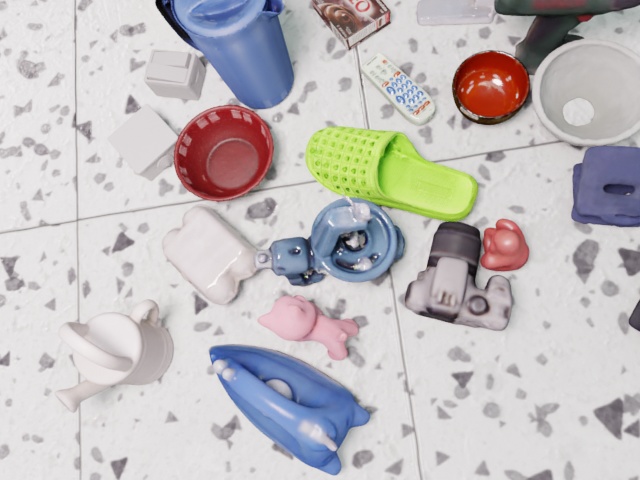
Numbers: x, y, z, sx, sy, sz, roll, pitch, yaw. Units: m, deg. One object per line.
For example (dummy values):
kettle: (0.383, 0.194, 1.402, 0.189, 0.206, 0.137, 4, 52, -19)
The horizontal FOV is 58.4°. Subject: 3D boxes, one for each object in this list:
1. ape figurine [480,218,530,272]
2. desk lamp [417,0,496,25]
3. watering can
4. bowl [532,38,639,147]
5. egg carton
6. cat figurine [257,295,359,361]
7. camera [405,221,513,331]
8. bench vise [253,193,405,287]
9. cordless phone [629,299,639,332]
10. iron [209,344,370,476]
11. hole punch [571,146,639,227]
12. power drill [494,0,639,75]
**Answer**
ape figurine: (0.258, 0.007, 0.800, 0.076, 0.092, 0.078, 43, 86, 15)
desk lamp: (0.246, -0.419, 0.842, 0.203, 0.214, 0.118, -1, 76, 8)
watering can: (-0.290, 0.158, 0.791, 0.100, 0.194, 0.173, 13, 79, 11)
bowl: (0.392, -0.204, 0.841, 0.167, 0.075, 0.167, -2, 76, 8)
egg carton: (-0.166, 0.022, 0.870, 0.150, 0.069, 0.107, 40, 85, 15)
cat figurine: (-0.016, 0.118, 0.800, 0.127, 0.118, 0.067, 20, 80, 13)
camera: (0.199, 0.047, 0.795, 0.143, 0.101, 0.137, 12, 78, 11)
bench vise: (0.012, 0.013, 0.768, 0.207, 0.220, 0.121, -29, 74, 1)
cordless phone: (0.475, 0.073, 0.705, 0.094, 0.185, 0.148, 26, 82, 14)
iron: (-0.067, 0.211, 0.773, 0.258, 0.141, 0.119, 28, 82, 14)
hole punch: (0.414, -0.073, 0.798, 0.108, 0.091, 0.101, 5, 77, 10)
power drill: (0.357, -0.313, 0.803, 0.229, 0.208, 0.076, 7, 78, 10)
